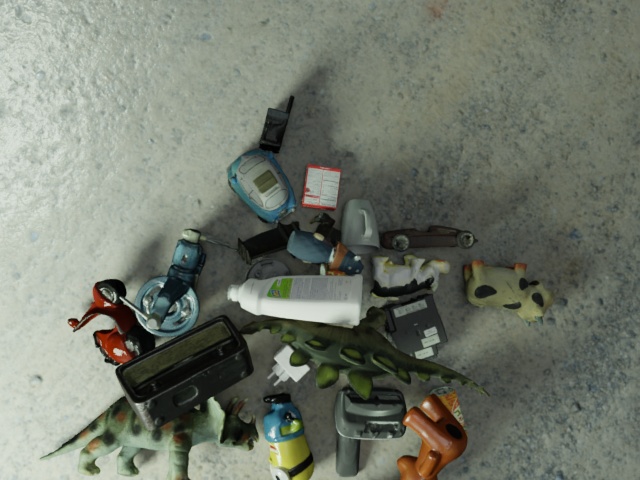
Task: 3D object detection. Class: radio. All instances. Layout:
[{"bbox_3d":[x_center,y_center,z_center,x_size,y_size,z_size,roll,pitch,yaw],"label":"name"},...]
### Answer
[{"bbox_3d":[-0.246,0.241,0.996,0.230,0.131,0.073,-27,123,-23],"label":"radio"}]

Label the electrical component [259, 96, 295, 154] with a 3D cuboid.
[{"bbox_3d":[-0.090,-0.245,1.114,0.048,0.075,0.119,14,88,-7],"label":"electrical component"}]

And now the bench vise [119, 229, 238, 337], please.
[{"bbox_3d":[-0.269,0.093,0.992,0.129,0.241,0.223,30,98,-7],"label":"bench vise"}]

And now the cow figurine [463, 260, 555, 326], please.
[{"bbox_3d":[0.403,0.114,1.136,0.195,0.085,0.127,6,79,-8],"label":"cow figurine"}]

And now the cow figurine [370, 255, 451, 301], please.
[{"bbox_3d":[0.189,0.080,1.122,0.167,0.068,0.098,2,91,-3],"label":"cow figurine"}]

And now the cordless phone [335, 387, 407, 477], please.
[{"bbox_3d":[0.101,0.396,1.090,0.147,0.089,0.184,4,96,-7],"label":"cordless phone"}]

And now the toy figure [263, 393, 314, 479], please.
[{"bbox_3d":[-0.063,0.394,1.060,0.089,0.082,0.180,-8,84,-5],"label":"toy figure"}]

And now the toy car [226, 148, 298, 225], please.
[{"bbox_3d":[-0.117,-0.112,1.086,0.109,0.103,0.161,-35,88,-7],"label":"toy car"}]

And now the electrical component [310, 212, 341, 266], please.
[{"bbox_3d":[-0.001,-0.004,1.110,0.045,0.078,0.102,32,88,-27],"label":"electrical component"}]

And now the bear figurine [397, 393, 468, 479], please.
[{"bbox_3d":[0.200,0.424,1.061,0.132,0.120,0.195,43,120,26],"label":"bear figurine"}]

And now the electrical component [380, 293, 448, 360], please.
[{"bbox_3d":[0.196,0.188,1.119,0.115,0.058,0.134,-15,87,-5],"label":"electrical component"}]

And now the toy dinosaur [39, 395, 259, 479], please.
[{"bbox_3d":[-0.322,0.355,1.021,0.405,0.131,0.192,7,67,2],"label":"toy dinosaur"}]

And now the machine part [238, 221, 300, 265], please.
[{"bbox_3d":[-0.095,0.007,1.080,0.139,0.039,0.084,-16,60,-17],"label":"machine part"}]

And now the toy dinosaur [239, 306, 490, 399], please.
[{"bbox_3d":[0.074,0.212,1.017,0.472,0.199,0.105,8,112,3],"label":"toy dinosaur"}]

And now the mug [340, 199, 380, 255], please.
[{"bbox_3d":[0.081,-0.033,1.104,0.081,0.109,0.107,-1,72,-8],"label":"mug"}]

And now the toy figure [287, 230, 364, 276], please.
[{"bbox_3d":[0.014,0.025,1.047,0.154,0.064,0.058,21,56,-12],"label":"toy figure"}]

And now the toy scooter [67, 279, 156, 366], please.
[{"bbox_3d":[-0.411,0.173,1.040,0.135,0.075,0.183,-24,98,10],"label":"toy scooter"}]

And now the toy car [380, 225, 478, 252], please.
[{"bbox_3d":[0.227,-0.004,1.122,0.202,0.089,0.053,-3,90,-6],"label":"toy car"}]
